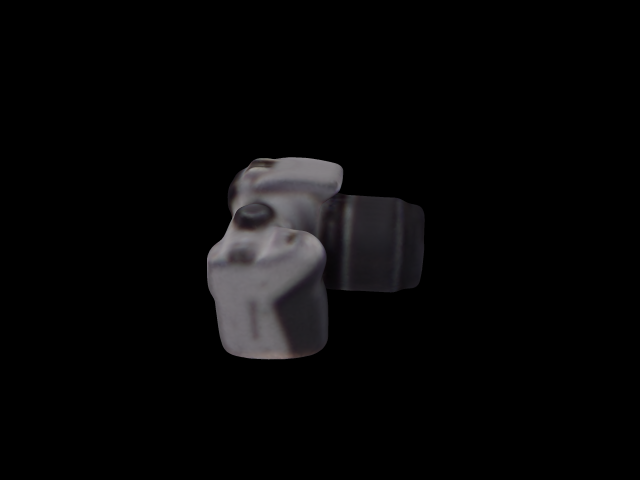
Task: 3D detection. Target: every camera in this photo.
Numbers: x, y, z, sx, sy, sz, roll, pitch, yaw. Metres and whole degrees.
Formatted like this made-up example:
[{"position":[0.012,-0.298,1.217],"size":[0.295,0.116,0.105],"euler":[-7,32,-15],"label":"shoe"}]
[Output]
[{"position":[0.004,0.001,0.400],"size":[0.136,0.101,0.143],"euler":[3,32,5],"label":"camera"}]
